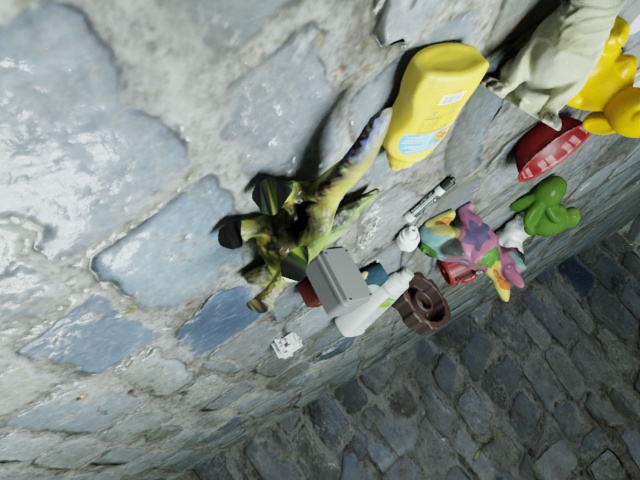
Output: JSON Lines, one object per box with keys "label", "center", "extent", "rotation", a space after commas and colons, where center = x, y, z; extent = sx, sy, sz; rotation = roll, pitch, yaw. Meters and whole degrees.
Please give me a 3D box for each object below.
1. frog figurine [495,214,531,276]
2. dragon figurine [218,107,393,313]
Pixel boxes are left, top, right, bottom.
{"label": "frog figurine", "center": [0.532, 0.005, 1.454], "extent": [0.123, 0.140, 0.156], "rotation": [6, 117, 7]}
{"label": "dragon figurine", "center": [0.002, -0.036, 0.718], "extent": [0.404, 0.123, 0.245], "rotation": [-42, 173, 31]}
